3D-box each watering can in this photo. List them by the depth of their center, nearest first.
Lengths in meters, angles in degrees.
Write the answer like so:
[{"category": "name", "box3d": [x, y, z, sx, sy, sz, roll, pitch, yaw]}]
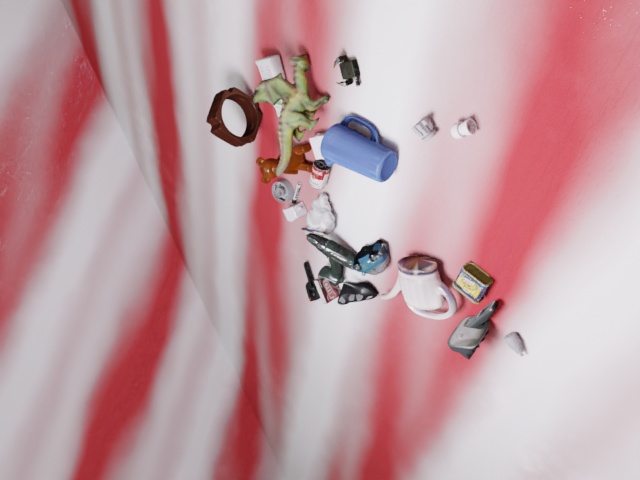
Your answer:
[{"category": "watering can", "box3d": [0.313, 0.157, 1.761, 0.348, 0.105, 0.221, 9, 120, 49]}]

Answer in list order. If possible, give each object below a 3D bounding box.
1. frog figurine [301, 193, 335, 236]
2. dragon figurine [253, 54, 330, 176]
[{"category": "frog figurine", "box3d": [0.006, -0.102, 2.022, 0.138, 0.122, 0.160, 13, 88, 58]}, {"category": "dragon figurine", "box3d": [-0.123, -0.445, 1.751, 0.240, 0.412, 0.123, 31, 174, -25]}]
